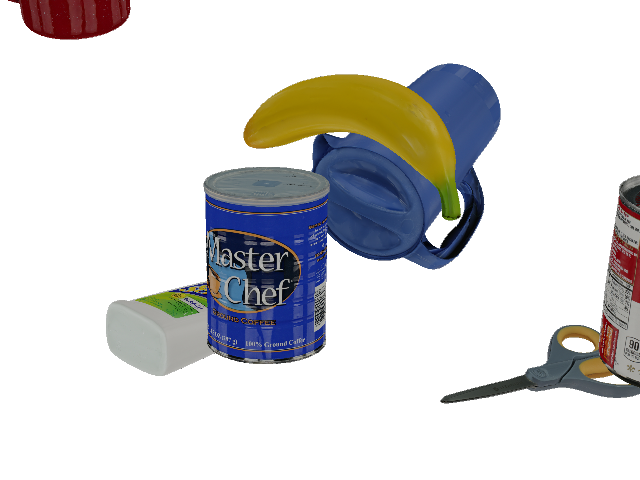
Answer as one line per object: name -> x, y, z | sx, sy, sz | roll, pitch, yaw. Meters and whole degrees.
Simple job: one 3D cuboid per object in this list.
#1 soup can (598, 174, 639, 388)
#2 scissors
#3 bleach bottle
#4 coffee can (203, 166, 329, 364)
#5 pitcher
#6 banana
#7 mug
soup can -> 0.189, 0.022, 0.574 | 0.068, 0.102, 0.068 | 0, 25, 0
scissors -> 0.176, 0.101, 0.875 | 0.201, 0.016, 0.096 | 2, 30, -18
bleach bottle -> -0.112, 0.077, 1.204 | 0.103, 0.068, 0.250 | 20, 26, 36
coffee can -> -0.045, 0.018, 0.888 | 0.103, 0.140, 0.103 | 1, 18, 0
pitcher -> 0.108, -0.087, 1.146 | 0.145, 0.149, 0.242 | 12, 38, 29
banana -> 0.018, -0.073, 0.679 | 0.037, 0.069, 0.198 | 16, 6, -45
mug -> -0.197, -0.201, 0.790 | 0.117, 0.081, 0.093 | 1, 36, 1
